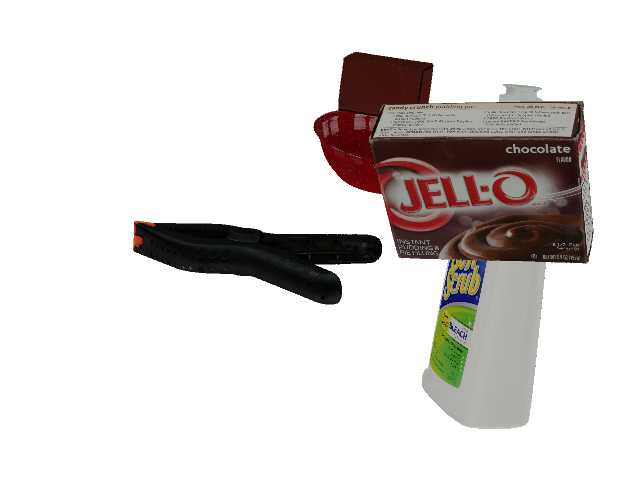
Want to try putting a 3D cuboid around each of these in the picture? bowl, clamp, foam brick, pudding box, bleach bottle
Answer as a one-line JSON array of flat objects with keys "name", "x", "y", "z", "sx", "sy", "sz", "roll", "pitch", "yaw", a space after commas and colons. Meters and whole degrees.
[{"name": "bowl", "x": 0.068, "y": -0.096, "z": 1.212, "sx": 0.162, "sy": 0.055, "sz": 0.162, "roll": 7, "pitch": 27, "yaw": -4}, {"name": "clamp", "x": -0.059, "y": 0.012, "z": 0.880, "sx": 0.210, "sy": 0.036, "sz": 0.164, "roll": 6, "pitch": 12, "yaw": 7}, {"name": "foam brick", "x": 0.061, "y": -0.143, "z": 0.996, "sx": 0.078, "sy": 0.051, "sz": 0.053, "roll": 11, "pitch": 18, "yaw": 14}, {"name": "pudding box", "x": 0.090, "y": -0.032, "z": 0.589, "sx": 0.114, "sy": 0.039, "sz": 0.090, "roll": 0, "pitch": -45, "yaw": 19}, {"name": "bleach bottle", "x": 0.132, "y": 0.008, "z": 0.805, "sx": 0.068, "sy": 0.251, "sz": 0.103, "roll": 2, "pitch": 13, "yaw": -15}]
